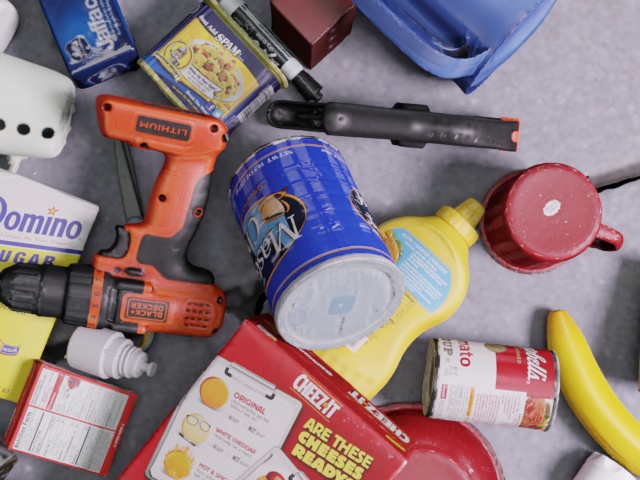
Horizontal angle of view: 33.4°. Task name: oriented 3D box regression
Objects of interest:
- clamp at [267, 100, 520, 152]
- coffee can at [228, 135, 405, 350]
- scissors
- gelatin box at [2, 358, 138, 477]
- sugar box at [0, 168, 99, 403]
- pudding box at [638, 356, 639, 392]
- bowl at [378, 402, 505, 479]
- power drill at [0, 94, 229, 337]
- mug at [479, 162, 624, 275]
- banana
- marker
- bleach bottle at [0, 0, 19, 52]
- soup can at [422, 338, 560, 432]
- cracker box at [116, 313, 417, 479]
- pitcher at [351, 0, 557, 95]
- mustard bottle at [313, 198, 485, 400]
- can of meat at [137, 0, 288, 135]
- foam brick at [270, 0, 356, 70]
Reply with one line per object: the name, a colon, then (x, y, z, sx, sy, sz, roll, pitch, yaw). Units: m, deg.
clamp: (0.065, -0.096, 0.886, 0.209, 0.165, 0.036, 2, 98, -25)
coffee can: (-0.006, 0.001, 0.842, 0.103, 0.103, 0.140, -21, 50, -3)
scissors: (-0.137, 0.000, 0.913, 0.096, 0.016, 0.202, 4, 86, -3)
gelatin box: (-0.206, 0.146, 0.878, 0.089, 0.030, 0.073, 23, 84, -24)
sugar box: (-0.258, 0.036, 0.882, 0.093, 0.048, 0.176, 21, 88, -21)
pudding box: (0.317, 0.078, 0.895, 0.090, 0.039, 0.113, 9, 69, -1)
bowl: (0.079, 0.216, 0.881, 0.162, 0.055, 0.162, 0, 86, -2)
power drill: (-0.155, -0.018, 0.851, 0.184, 0.057, 0.188, 8, 101, -16)
mug: (0.196, -0.015, 0.889, 0.117, 0.081, 0.093, 22, 85, 1)
banana: (0.254, 0.146, 0.903, 0.198, 0.037, 0.069, 42, 62, 0)
marker: (-0.041, -0.166, 0.928, 0.020, 0.020, 0.121, -42, 87, -4)
bleach bottle: (-0.387, -0.222, 0.904, 0.251, 0.068, 0.102, 32, 84, 4)
soup can: (0.140, 0.120, 0.884, 0.102, 0.068, 0.068, 6, 85, -1)
cracker box: (-0.054, 0.190, 0.842, 0.164, 0.072, 0.214, 40, 101, 8)
pitcher: (0.075, -0.240, 0.879, 0.243, 0.149, 0.145, 42, 96, 5)
mustard bottle: (0.067, 0.038, 0.893, 0.096, 0.058, 0.191, 43, 85, 16)
can of meat: (-0.092, -0.142, 0.906, 0.084, 0.057, 0.102, -43, 87, -2)
foam brick: (-0.006, -0.188, 0.901, 0.053, 0.078, 0.051, -43, 86, -5)
